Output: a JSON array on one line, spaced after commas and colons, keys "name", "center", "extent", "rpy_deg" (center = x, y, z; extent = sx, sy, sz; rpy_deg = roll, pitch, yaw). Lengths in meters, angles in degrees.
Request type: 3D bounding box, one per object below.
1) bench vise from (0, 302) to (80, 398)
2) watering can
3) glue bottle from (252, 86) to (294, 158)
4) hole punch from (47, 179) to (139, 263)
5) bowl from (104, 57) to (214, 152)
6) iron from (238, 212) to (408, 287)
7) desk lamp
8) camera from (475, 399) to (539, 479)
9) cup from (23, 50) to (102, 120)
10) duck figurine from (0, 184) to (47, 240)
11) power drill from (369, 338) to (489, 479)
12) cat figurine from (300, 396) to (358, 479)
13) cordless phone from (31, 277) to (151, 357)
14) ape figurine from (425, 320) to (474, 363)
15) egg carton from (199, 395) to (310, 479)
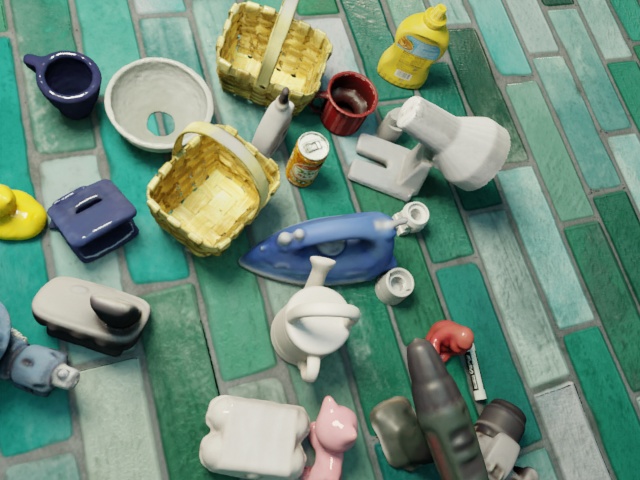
[{"name": "bench vise", "center": [-0.398, 0.119, 0.691], "extent": [0.208, 0.219, 0.121], "rpy_deg": [5, 69, -14]}, {"name": "watering can", "center": [-0.007, 0.110, 0.822], "extent": [0.101, 0.194, 0.173], "rpy_deg": [-13, 74, -20]}, {"name": "glue bottle", "center": [-0.070, -0.195, 0.927], "extent": [0.037, 0.173, 0.078], "rpy_deg": [35, 65, -1]}, {"name": "hole punch", "center": [-0.334, -0.035, 0.837], "extent": [0.109, 0.091, 0.101], "rpy_deg": [-35, 83, -24]}, {"name": "bowl", "center": [-0.259, -0.206, 0.930], "extent": [0.168, 0.074, 0.167], "rpy_deg": [5, 69, -14]}, {"name": "iron", "center": [0.008, 0.003, 0.894], "extent": [0.259, 0.141, 0.118], "rpy_deg": [-7, 72, -18]}, {"name": "desk lamp", "center": [0.178, -0.148, 0.959], "extent": [0.203, 0.213, 0.118], "rpy_deg": [18, 66, -9]}, {"name": "camera", "center": [0.278, 0.325, 0.877], "extent": [0.143, 0.100, 0.137], "rpy_deg": [40, 65, 1]}, {"name": "cup", "center": [-0.397, -0.236, 0.890], "extent": [0.118, 0.095, 0.092], "rpy_deg": [24, 66, -6]}, {"name": "duck figurine", "center": [-0.446, -0.047, 0.812], "extent": [0.104, 0.086, 0.077], "rpy_deg": [20, 66, -8]}, {"name": "power drill", "center": [0.146, 0.261, 0.803], "extent": [0.076, 0.208, 0.229], "rpy_deg": [-20, 77, -21]}, {"name": "cat figurine", "center": [0.020, 0.290, 0.806], "extent": [0.067, 0.117, 0.128], "rpy_deg": [10, 68, -12]}, {"name": "cordless phone", "center": [-0.302, 0.084, 0.751], "extent": [0.148, 0.185, 0.094], "rpy_deg": [16, 67, -9]}, {"name": "ape figurine", "center": [0.214, 0.163, 0.922], "extent": [0.078, 0.092, 0.076], "rpy_deg": [12, 68, -11]}, {"name": "egg carton", "center": [-0.090, 0.280, 0.804], "extent": [0.150, 0.069, 0.107], "rpy_deg": [11, 68, -12]}]
